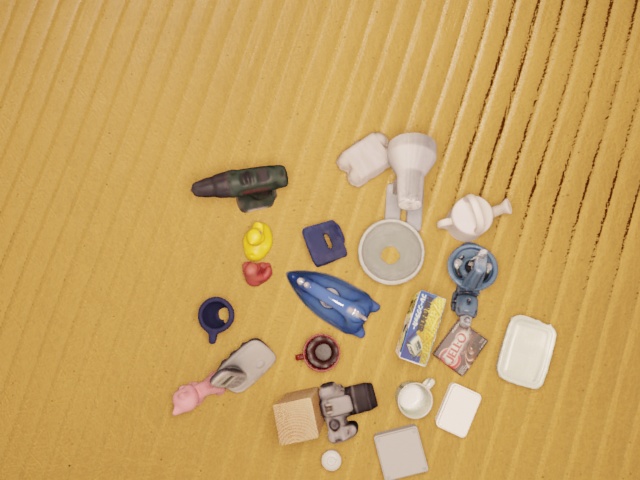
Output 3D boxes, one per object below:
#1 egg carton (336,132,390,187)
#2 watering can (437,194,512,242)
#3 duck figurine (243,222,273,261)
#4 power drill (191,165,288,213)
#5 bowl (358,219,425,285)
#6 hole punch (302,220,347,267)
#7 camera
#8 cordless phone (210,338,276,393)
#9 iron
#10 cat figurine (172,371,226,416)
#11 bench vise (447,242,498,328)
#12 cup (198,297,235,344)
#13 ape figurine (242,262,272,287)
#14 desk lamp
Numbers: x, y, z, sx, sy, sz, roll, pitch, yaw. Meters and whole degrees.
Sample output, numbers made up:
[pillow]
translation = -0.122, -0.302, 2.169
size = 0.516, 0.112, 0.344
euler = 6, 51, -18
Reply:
[egg carton]
translation = 0.124, -0.212, 1.499
size = 0.150, 0.069, 0.107
euler = -34, 81, -1
[watering can]
translation = 0.375, -0.062, 1.396
size = 0.173, 0.194, 0.101
euler = -36, 81, -1
[duck figurine]
translation = -0.167, 0.001, 1.485
size = 0.077, 0.086, 0.105
euler = 15, 84, 7
[power drill]
translation = -0.187, -0.128, 1.442
size = 0.229, 0.208, 0.075
euler = -13, 81, 3
[bowl]
translation = 0.180, 0.033, 1.459
size = 0.167, 0.075, 0.167
euler = -1, 82, 5
[hole punch]
translation = 0.013, 0.005, 1.468
size = 0.101, 0.091, 0.108
euler = -22, 81, 1
[camera]
translation = 0.074, 0.413, 1.403
size = 0.136, 0.101, 0.143
euler = -15, 81, 3
[cordless phone]
translation = -0.192, 0.309, 1.395
size = 0.094, 0.185, 0.147
euler = 44, 88, 9
[iron]
translation = 0.017, 0.141, 1.424
size = 0.258, 0.141, 0.119
euler = 28, 85, 8
[cat figurine]
translation = -0.311, 0.384, 1.429
size = 0.128, 0.118, 0.067
euler = -28, 81, 0
[bench vise]
translation = 0.373, 0.099, 1.361
size = 0.121, 0.220, 0.207
euler = -10, 82, 3
[cup]
translation = -0.257, 0.206, 1.460
size = 0.091, 0.095, 0.118
euler = 6, 83, 6
[ape figurine]
translation = -0.168, 0.081, 1.471
size = 0.077, 0.092, 0.076
euler = 33, 86, 8
[desk lamp]
translation = 0.220, -0.137, 1.409
size = 0.118, 0.213, 0.203
euler = 3, 83, 5
